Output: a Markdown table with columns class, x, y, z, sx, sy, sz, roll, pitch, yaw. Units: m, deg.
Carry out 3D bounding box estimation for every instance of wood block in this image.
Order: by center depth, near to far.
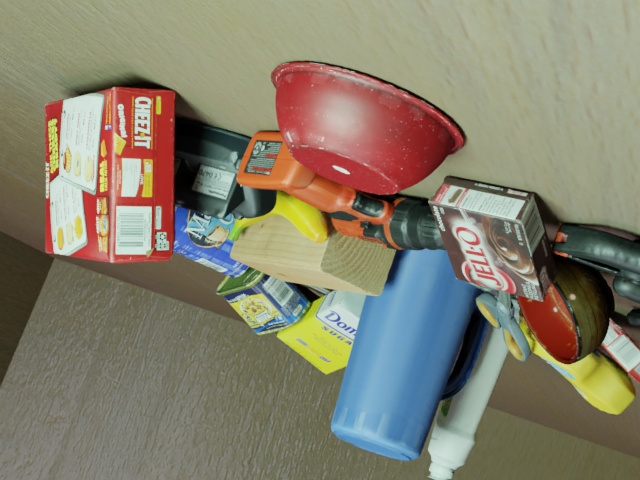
| class | x | y | z | sx | sy | sz | roll | pitch | yaw |
| --- | --- | --- | --- | --- | --- | --- | --- | --- | --- |
| wood block | -0.009 | 0.002 | 1.249 | 0.090 | 0.090 | 0.206 | 26 | 169 | -32 |

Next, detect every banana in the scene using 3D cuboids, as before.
| class | x | y | z | sx | sy | sz | roll | pitch | yaw |
| --- | --- | --- | --- | --- | --- | --- | --- | --- | --- |
| banana | -0.042 | -0.031 | 1.204 | 0.037 | 0.069 | 0.198 | 3 | 178 | -32 |

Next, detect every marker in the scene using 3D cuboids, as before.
| class | x | y | z | sx | sy | sz | roll | pitch | yaw |
| --- | --- | --- | --- | --- | --- | --- | --- | --- | --- |
| marker | 0.378 | 0.090 | 1.130 | 0.020 | 0.020 | 0.121 | 28 | 168 | -37 |

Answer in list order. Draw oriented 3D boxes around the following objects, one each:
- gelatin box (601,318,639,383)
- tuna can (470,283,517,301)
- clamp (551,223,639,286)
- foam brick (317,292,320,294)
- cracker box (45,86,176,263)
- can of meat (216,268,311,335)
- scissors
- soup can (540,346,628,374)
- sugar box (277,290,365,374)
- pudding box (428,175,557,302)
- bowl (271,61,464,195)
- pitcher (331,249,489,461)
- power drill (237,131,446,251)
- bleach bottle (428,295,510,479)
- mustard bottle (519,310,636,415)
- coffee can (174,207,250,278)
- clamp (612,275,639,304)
| class | x | y | z | sx | sy | sz | roll | pitch | yaw |
| --- | --- | --- | --- | --- | --- | --- | --- | --- | --- |
| gelatin box | 0.345 | 0.120 | 1.232 | 0.089 | 0.030 | 0.073 | 52 | -171 | 33 |
| tuna can | 0.199 | 0.038 | 1.173 | 0.086 | 0.034 | 0.086 | 20 | 171 | 3 |
| clamp | 0.274 | 0.019 | 0.896 | 0.172 | 0.039 | 0.120 | 17 | 169 | 24 |
| foam brick | 0.007 | 0.051 | 1.592 | 0.051 | 0.053 | 0.078 | 14 | 168 | 36 |
| cracker box | -0.215 | -0.064 | 1.077 | 0.072 | 0.164 | 0.214 | 0 | -178 | -30 |
| can of meat | -0.073 | 0.074 | 1.392 | 0.084 | 0.057 | 0.102 | 49 | 145 | -17 |
| scissors | 0.189 | 0.064 | 1.150 | 0.096 | 0.016 | 0.201 | 50 | 172 | 41 |
| soup can | 0.336 | 0.142 | 1.358 | 0.102 | 0.068 | 0.069 | 26 | 169 | -24 |
| sugar box | 0.024 | 0.117 | 1.379 | 0.093 | 0.048 | 0.176 | 38 | 151 | -12 |
| pudding box | 0.154 | -0.001 | 0.943 | 0.090 | 0.039 | 0.113 | 14 | 144 | 34 |
| bowl | 0.028 | -0.078 | 0.835 | 0.162 | 0.055 | 0.162 | 21 | 170 | 3 |
| pitcher | 0.107 | 0.130 | 1.247 | 0.149 | 0.242 | 0.145 | 16 | 164 | 12 |
| power drill | 0.027 | -0.041 | 1.029 | 0.187 | 0.057 | 0.185 | 27 | 169 | -34 |
| bleach bottle | 0.193 | 0.189 | 1.373 | 0.068 | 0.251 | 0.102 | 21 | 171 | 2 |
| mustard bottle | 0.285 | 0.127 | 1.229 | 0.191 | 0.058 | 0.096 | 39 | -172 | -36 |
| coffee can | -0.151 | -0.024 | 1.363 | 0.140 | 0.103 | 0.103 | 25 | 169 | -26 |
| clamp | 0.394 | 0.085 | 1.018 | 0.210 | 0.036 | 0.164 | 15 | 169 | 28 |
